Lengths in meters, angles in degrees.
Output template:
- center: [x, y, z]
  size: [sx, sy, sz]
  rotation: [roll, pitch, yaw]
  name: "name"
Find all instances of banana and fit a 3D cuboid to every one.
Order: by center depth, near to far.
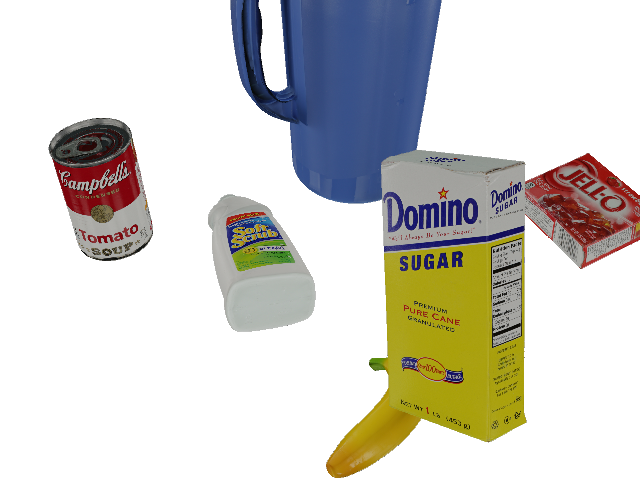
- center: [0.059, 0.139, 0.893]
  size: [0.070, 0.037, 0.197]
  rotation: [-28, 9, 21]
  name: "banana"

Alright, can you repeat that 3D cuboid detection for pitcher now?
- center: [0.021, -0.148, 0.863]
  size: [0.149, 0.243, 0.145]
  rotation: [13, 45, 12]
  name: "pitcher"

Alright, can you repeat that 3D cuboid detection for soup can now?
- center: [-0.183, -0.042, 0.896]
  size: [0.068, 0.102, 0.068]
  rotation: [-4, 39, 3]
  name: "soup can"

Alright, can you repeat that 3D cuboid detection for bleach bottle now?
- center: [-0.086, 0.011, 1.229]
  size: [0.102, 0.068, 0.251]
  rotation: [-8, 28, -16]
  name: "bleach bottle"

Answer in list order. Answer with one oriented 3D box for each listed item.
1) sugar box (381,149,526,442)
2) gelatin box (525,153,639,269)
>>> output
- center: [0.086, 0.033, 0.696]
  size: [0.048, 0.176, 0.094]
  rotation: [-18, 19, -39]
  name: "sugar box"
- center: [0.214, -0.026, 0.865]
  size: [0.073, 0.030, 0.089]
  rotation: [-24, 47, -16]
  name: "gelatin box"
